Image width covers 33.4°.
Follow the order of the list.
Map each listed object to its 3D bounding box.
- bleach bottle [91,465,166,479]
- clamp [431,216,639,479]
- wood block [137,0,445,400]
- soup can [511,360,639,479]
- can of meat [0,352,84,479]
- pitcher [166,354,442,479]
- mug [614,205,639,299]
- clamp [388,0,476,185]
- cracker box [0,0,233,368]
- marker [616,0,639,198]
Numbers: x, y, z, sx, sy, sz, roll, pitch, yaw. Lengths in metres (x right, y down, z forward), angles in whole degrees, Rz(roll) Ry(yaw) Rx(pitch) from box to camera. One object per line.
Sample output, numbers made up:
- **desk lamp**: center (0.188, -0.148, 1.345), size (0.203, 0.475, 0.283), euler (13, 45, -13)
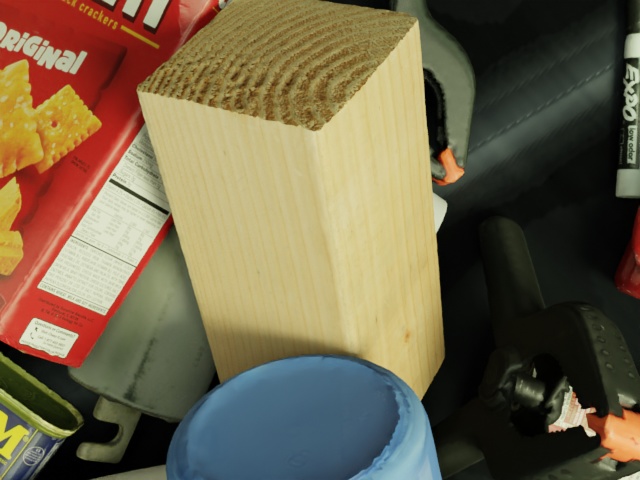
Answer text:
- **bleach bottle**: center (-0.139, 0.168, 0.544), size (0.250, 0.068, 0.102), euler (-4, 107, -15)
- **clamp**: center (0.093, 0.080, 0.522), size (0.036, 0.210, 0.164), euler (21, 96, -16)
- **wood block**: center (-0.003, 0.000, 0.502), size (0.091, 0.206, 0.090), euler (15, 46, 27)
- **soup can**: center (0.150, 0.102, 0.583), size (0.102, 0.068, 0.068), euler (21, 89, -2)
- **can of meat**: center (-0.196, 0.105, 0.581), size (0.102, 0.057, 0.084), euler (37, 91, -1)
- **pitcher**: center (0.021, 0.174, 0.481), size (0.149, 0.145, 0.243), euler (-33, 126, -34)
- **mug**: center (0.203, 0.002, 0.568), size (0.117, 0.093, 0.081), euler (20, 95, -44)
- **clamp**: center (0.043, -0.115, 0.598), size (0.120, 0.039, 0.171), euler (-36, 95, 4)
- **cracker box**: center (-0.133, -0.070, 0.540), size (0.164, 0.072, 0.214), euler (32, 90, 33)
- **marker**: center (0.181, -0.085, 0.610), size (0.020, 0.020, 0.121), euler (3, 89, -2)
